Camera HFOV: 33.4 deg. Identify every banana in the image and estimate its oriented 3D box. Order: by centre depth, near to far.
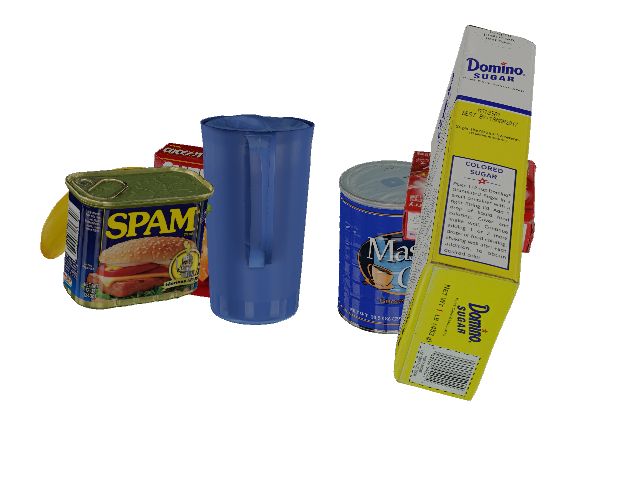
[{"bbox_3d":[-0.200,-0.030,1.004,0.198,0.069,0.037,-13,19,27],"label":"banana"}]

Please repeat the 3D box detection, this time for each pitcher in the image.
[{"bbox_3d":[-0.077,-0.025,1.265,0.145,0.243,0.148,13,18,37],"label":"pitcher"}]

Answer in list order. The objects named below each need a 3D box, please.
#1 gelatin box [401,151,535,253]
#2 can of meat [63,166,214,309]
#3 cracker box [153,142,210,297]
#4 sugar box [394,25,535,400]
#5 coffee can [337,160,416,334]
[{"bbox_3d":[0.105,-0.029,0.747,0.089,0.030,0.073,6,40,8],"label":"gelatin box"},{"bbox_3d":[-0.132,-0.003,0.765,0.101,0.084,0.058,-6,28,-34],"label":"can of meat"},{"bbox_3d":[-0.163,-0.023,1.571,0.164,0.214,0.072,9,20,10],"label":"cracker box"},{"bbox_3d":[0.075,-0.019,0.538,0.048,0.176,0.093,15,-42,3],"label":"sugar box"},{"bbox_3d":[0.068,0.005,1.042,0.103,0.140,0.103,0,27,0],"label":"coffee can"}]
